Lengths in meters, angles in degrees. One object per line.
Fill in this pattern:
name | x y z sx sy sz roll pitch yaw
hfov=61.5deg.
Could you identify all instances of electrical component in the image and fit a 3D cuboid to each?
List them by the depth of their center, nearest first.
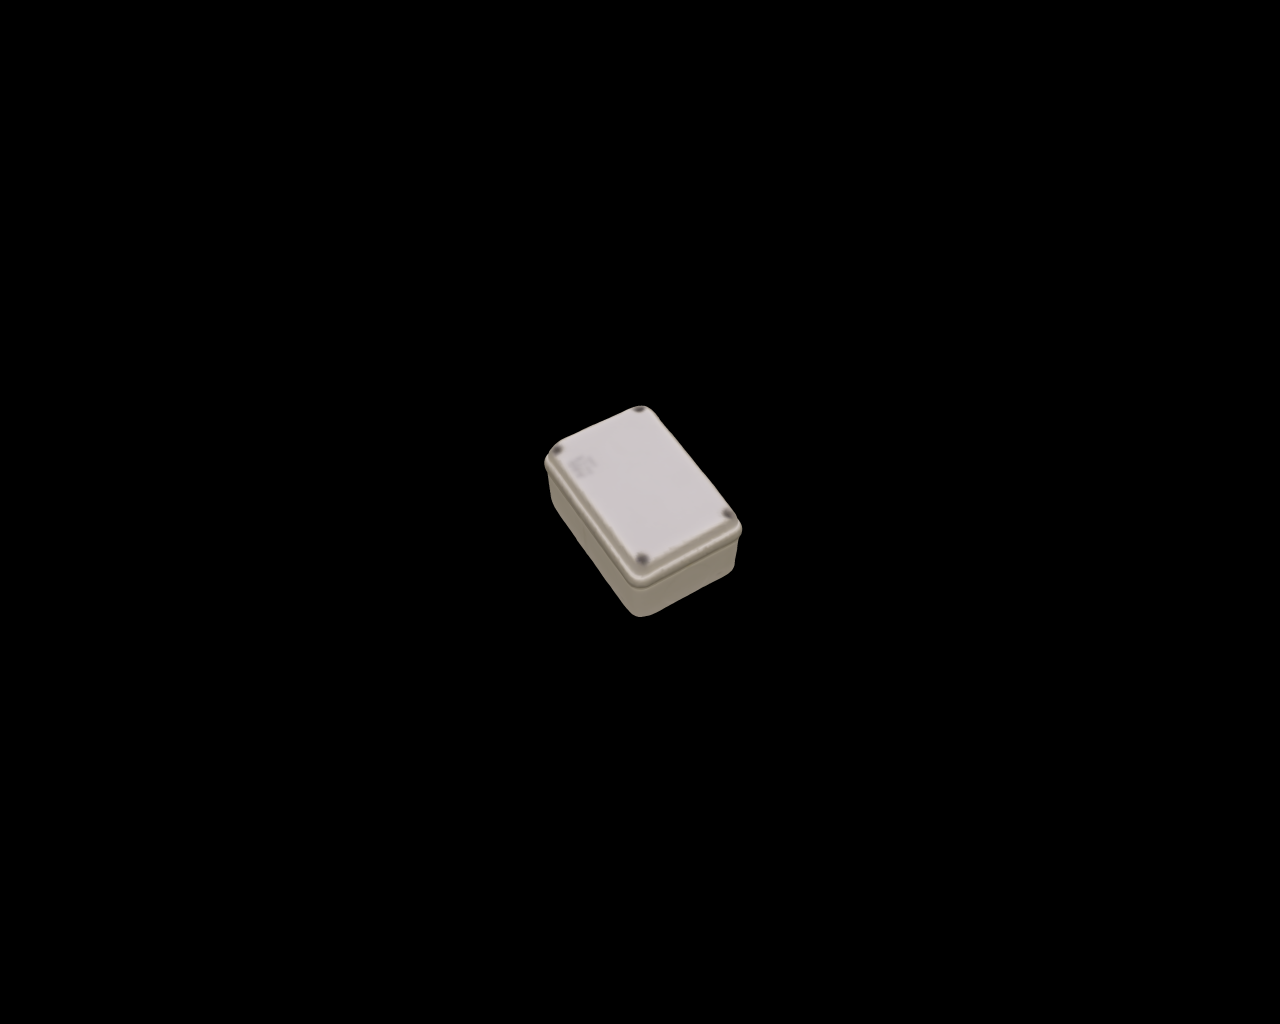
electrical component | 0.001 -0.003 0.650 0.078 0.113 0.057 -27 -32 -18
